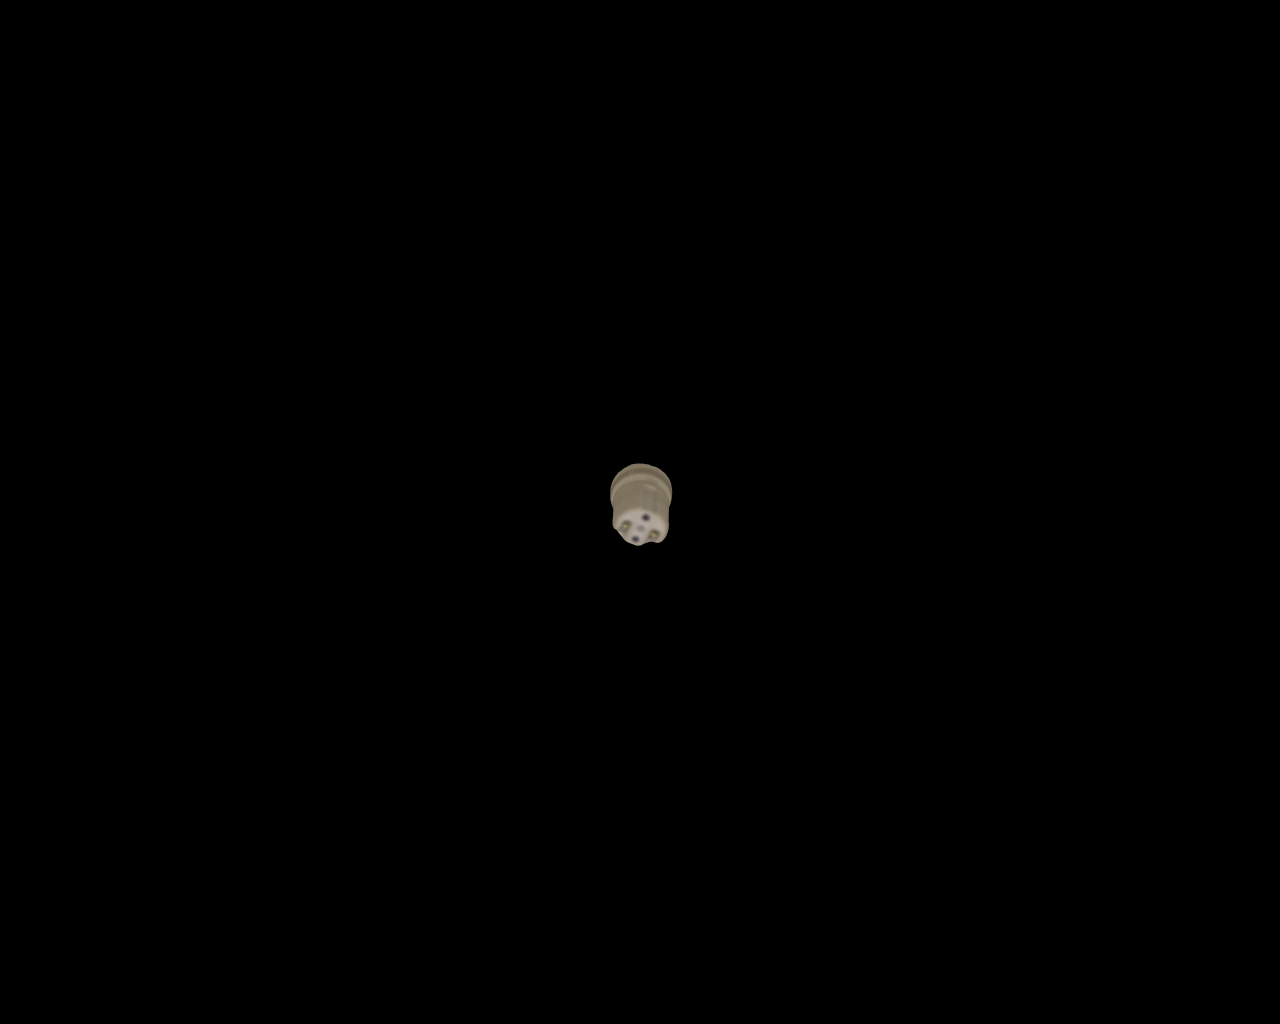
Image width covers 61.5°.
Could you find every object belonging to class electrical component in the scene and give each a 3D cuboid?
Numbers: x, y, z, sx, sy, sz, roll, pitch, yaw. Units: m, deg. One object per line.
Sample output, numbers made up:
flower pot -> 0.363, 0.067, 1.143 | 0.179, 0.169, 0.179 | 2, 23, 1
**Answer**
electrical component -> 0.001, -0.003, 0.650 | 0.040, 0.040, 0.046 | 0, 34, 0
